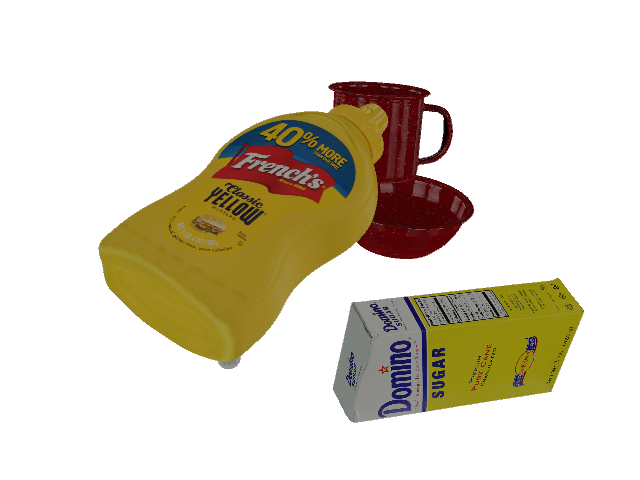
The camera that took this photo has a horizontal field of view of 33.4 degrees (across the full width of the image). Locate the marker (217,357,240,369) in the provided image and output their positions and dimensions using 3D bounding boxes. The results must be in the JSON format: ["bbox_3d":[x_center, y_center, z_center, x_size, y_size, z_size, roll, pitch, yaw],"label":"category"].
[{"bbox_3d":[-0.089,0.076,0.916,0.020,0.020,0.121,0,19,-16],"label":"marker"}]

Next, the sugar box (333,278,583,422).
[{"bbox_3d":[0.103,0.083,0.808,0.176,0.093,0.048,-8,41,-21],"label":"sugar box"}]

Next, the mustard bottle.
[{"bbox_3d":[-0.024,-0.021,0.596,0.096,0.058,0.191,28,52,27],"label":"mustard bottle"}]

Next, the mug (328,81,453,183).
[{"bbox_3d":[0.063,-0.099,0.985,0.117,0.081,0.093,2,15,-4],"label":"mug"}]

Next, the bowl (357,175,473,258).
[{"bbox_3d":[0.086,-0.023,1.191,0.162,0.055,0.162,6,25,-3],"label":"bowl"}]
